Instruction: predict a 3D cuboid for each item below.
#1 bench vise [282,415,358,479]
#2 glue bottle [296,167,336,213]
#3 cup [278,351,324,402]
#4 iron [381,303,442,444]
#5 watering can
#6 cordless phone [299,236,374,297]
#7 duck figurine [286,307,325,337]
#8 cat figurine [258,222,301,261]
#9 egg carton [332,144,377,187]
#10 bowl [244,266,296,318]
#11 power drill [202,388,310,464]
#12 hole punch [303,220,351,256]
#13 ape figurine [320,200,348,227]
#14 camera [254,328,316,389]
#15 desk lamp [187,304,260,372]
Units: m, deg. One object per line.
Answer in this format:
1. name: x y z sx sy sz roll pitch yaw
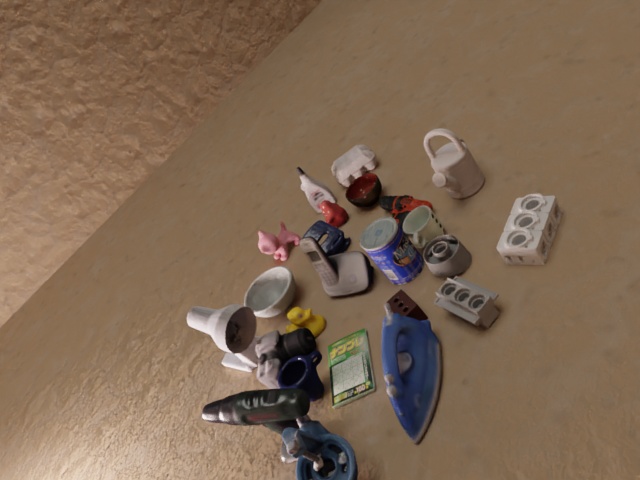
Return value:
1. bench vise: -0.020 0.400 1.068 0.121 0.220 0.206 -51 34 -16
2. glue bottle: -0.023 -0.165 1.797 0.078 0.174 0.037 -36 33 8
3. cup: -0.025 0.312 1.297 0.118 0.095 0.091 -45 32 -7
4. iron: 0.161 0.252 1.132 0.118 0.142 0.258 -22 36 26
5. watering can: 0.332 -0.199 1.449 0.100 0.195 0.173 -24 36 24
6. cordless phone: 0.040 0.056 1.455 0.147 0.185 0.094 -16 40 33
7. duck figurine: -0.050 0.207 1.458 0.104 0.086 0.077 -25 35 23
8. cat figurine: -0.138 0.002 1.767 0.067 0.118 0.128 10 57 51
9. egg carton: 0.109 -0.243 1.851 0.150 0.070 0.107 -37 32 7
10. bowl: -0.127 0.158 1.609 0.167 0.075 0.167 -27 35 21
11. power drill: -0.100 0.380 1.186 0.229 0.209 0.075 -23 36 25
12. hole punch: 0.015 0.006 1.629 0.100 0.091 0.109 13 60 52
13. ape figurine: 0.034 -0.086 1.719 0.075 0.092 0.078 -1 49 45
14. camera: -0.086 0.274 1.401 0.136 0.101 0.143 -27 35 20
15. desk lamp: -0.232 0.248 1.478 0.202 0.214 0.118 -3 48 44
